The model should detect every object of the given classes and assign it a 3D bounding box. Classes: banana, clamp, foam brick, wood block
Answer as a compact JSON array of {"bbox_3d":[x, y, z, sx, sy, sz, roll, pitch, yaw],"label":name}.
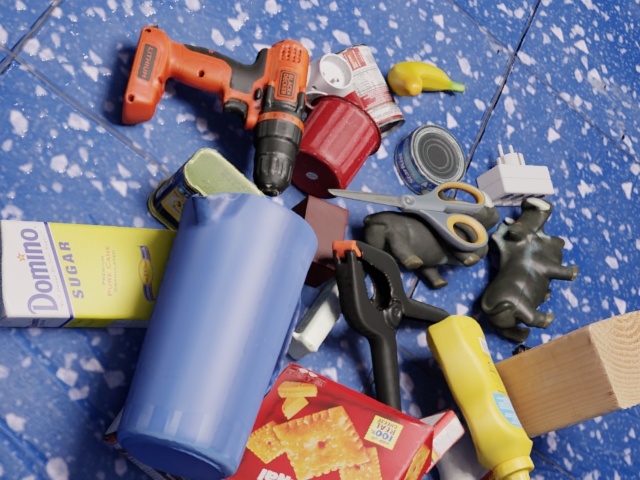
[{"bbox_3d":[0.118,-0.195,1.285,0.197,0.070,0.037,-22,121,-64],"label":"banana"},{"bbox_3d":[0.066,0.087,1.125,0.210,0.036,0.164,53,49,-36],"label":"clamp"},{"bbox_3d":[-0.008,0.001,1.147,0.053,0.051,0.078,22,59,-22],"label":"foam brick"},{"bbox_3d":[0.263,0.155,1.155,0.090,0.206,0.091,-10,75,-36],"label":"wood block"}]

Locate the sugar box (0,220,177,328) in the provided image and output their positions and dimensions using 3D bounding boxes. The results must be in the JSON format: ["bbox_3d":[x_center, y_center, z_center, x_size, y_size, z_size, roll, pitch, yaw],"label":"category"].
[{"bbox_3d":[-0.216,0.034,1.000,0.175,0.048,0.093,3,71,-34],"label":"sugar box"}]

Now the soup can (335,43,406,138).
[{"bbox_3d":[0.048,-0.169,1.247,0.068,0.069,0.102,-20,81,-37],"label":"soup can"}]

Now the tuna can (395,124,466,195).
[{"bbox_3d":[0.135,-0.096,1.292,0.086,0.034,0.086,13,63,-28],"label":"tuna can"}]

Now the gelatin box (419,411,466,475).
[{"bbox_3d":[0.096,0.214,1.096,0.073,0.089,0.030,-37,94,-38],"label":"gelatin box"}]

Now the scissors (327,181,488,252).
[{"bbox_3d":[0.108,-0.024,1.172,0.201,0.016,0.096,-8,65,-32],"label":"scissors"}]

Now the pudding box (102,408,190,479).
[{"bbox_3d":[-0.135,0.166,1.001,0.090,0.039,0.113,41,52,-11],"label":"pudding box"}]

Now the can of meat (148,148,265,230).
[{"bbox_3d":[-0.110,-0.035,1.075,0.102,0.084,0.057,41,53,-11],"label":"can of meat"}]

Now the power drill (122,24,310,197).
[{"bbox_3d":[-0.107,-0.140,1.108,0.187,0.057,0.184,12,61,-9],"label":"power drill"}]

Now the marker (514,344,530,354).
[{"bbox_3d":[0.285,0.150,1.290,0.121,0.020,0.020,20,60,-25],"label":"marker"}]

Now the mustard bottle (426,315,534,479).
[{"bbox_3d":[0.174,0.176,1.116,0.096,0.058,0.192,41,24,-60],"label":"mustard bottle"}]

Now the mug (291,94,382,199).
[{"bbox_3d":[0.000,-0.107,1.176,0.117,0.093,0.081,41,59,-12],"label":"mug"}]

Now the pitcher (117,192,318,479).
[{"bbox_3d":[-0.089,0.091,0.966,0.149,0.145,0.242,22,62,-11],"label":"pitcher"}]

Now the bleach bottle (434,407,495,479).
[{"bbox_3d":[0.172,0.301,1.126,0.102,0.068,0.251,-12,74,-37],"label":"bleach bottle"}]

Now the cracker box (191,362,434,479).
[{"bbox_3d":[-0.017,0.228,0.977,0.164,0.072,0.213,23,48,24],"label":"cracker box"}]
